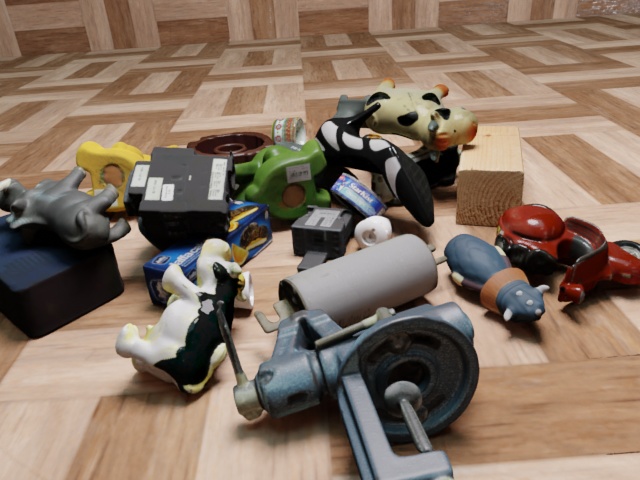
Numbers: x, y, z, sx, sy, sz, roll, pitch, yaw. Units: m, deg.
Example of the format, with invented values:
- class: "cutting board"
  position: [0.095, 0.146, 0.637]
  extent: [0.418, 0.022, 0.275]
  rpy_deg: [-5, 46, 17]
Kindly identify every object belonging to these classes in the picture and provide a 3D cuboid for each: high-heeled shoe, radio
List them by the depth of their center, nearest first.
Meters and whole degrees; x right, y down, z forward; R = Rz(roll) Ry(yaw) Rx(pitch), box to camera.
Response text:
- class: "radio"
  position: [-0.370, 0.029, 0.703]
  extent: [0.230, 0.073, 0.131]
  rpy_deg: [22, 37, 36]
- class: "high-heeled shoe"
  position: [0.067, -0.095, 0.799]
  extent: [0.086, 0.145, 0.249]
  rpy_deg: [19, 43, -49]

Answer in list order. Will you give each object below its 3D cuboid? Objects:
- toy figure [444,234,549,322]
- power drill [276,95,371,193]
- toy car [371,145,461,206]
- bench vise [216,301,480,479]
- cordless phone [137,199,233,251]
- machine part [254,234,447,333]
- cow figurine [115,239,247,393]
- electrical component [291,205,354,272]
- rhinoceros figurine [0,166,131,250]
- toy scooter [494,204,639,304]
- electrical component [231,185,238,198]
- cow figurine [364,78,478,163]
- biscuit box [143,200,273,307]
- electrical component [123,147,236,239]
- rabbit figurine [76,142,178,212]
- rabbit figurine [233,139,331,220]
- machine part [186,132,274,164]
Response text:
- class: "toy figure"
  position: [0.201, 0.046, 0.613]
  extent: [0.057, 0.064, 0.155]
  rpy_deg: [25, 18, -34]
- class: "power drill"
  position: [0.034, -0.168, 0.963]
  extent: [0.232, 0.085, 0.207]
  rpy_deg: [18, 64, 45]
- class: "toy car"
  position: [0.164, -0.116, 0.896]
  extent: [0.202, 0.073, 0.056]
  rpy_deg: [-24, 35, -32]
- class: "bench vise"
  position: [0.037, 0.125, 0.426]
  extent: [0.224, 0.128, 0.241]
  rpy_deg: [-6, 22, -8]
- class: "cordless phone"
  position: [-0.231, -0.033, 0.811]
  extent: [0.184, 0.088, 0.146]
  rpy_deg: [-1, 28, 30]
- class: "machine part"
  position: [0.044, 0.052, 0.601]
  extent: [0.243, 0.079, 0.079]
  rpy_deg: [-19, 32, -26]
- class: "cow figurine"
  position: [-0.121, 0.072, 0.559]
  extent: [0.098, 0.068, 0.167]
  rpy_deg: [19, 56, 19]
- class: "electrical component"
  position: [-0.002, -0.002, 0.738]
  extent: [0.075, 0.047, 0.119]
  rpy_deg: [7, 29, 20]
- class: "rhinoceros figurine"
  position: [-0.327, -0.034, 0.673]
  extent: [0.191, 0.073, 0.112]
  rpy_deg: [19, 45, 30]
- class: "toy scooter"
  position: [0.283, 0.020, 0.636]
  extent: [0.184, 0.075, 0.135]
  rpy_deg: [24, 40, 34]
- class: "electrical component"
  position: [-0.128, -0.091, 0.941]
  extent: [0.094, 0.021, 0.063]
  rpy_deg: [4, 29, 16]
- class: "cow figurine"
  position: [0.157, -0.193, 0.859]
  extent: [0.195, 0.085, 0.127]
  rpy_deg: [19, 50, 31]
- class: "biscuit box"
  position: [-0.140, 0.015, 0.709]
  extent: [0.063, 0.059, 0.203]
  rpy_deg: [11, 33, 24]
- class: "electrical component"
  position: [-0.178, -0.061, 0.687]
  extent: [0.134, 0.058, 0.115]
  rpy_deg: [2, 51, -2]
- class: "rabbit figurine"
  position: [-0.316, -0.119, 0.927]
  extent: [0.162, 0.121, 0.173]
  rpy_deg: [-12, 10, 0]
- class: "rabbit figurine"
  position: [-0.071, -0.094, 0.861]
  extent: [0.159, 0.121, 0.170]
  rpy_deg: [-20, 28, -7]
- class: "machine part"
  position: [-0.172, -0.162, 1.043]
  extent: [0.179, 0.056, 0.179]
  rpy_deg: [-3, 27, 1]
